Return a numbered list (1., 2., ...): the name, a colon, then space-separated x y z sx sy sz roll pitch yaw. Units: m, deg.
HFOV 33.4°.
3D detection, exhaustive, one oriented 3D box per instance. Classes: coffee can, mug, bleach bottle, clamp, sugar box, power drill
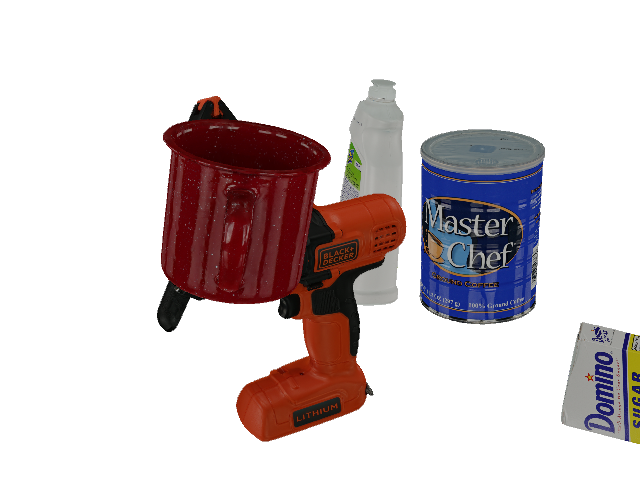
1. coffee can: 0.136 -0.014 0.913 0.103 0.140 0.103 -2 23 0
2. mug: -0.045 -0.012 0.591 0.093 0.081 0.117 7 21 -7
3. bleach bottle: 0.061 -0.058 1.235 0.068 0.251 0.103 -2 23 -20
4. clamp: -0.080 -0.027 0.989 0.164 0.210 0.036 -3 1 -36
5. sugar box: 0.311 0.140 0.956 0.176 0.093 0.048 11 23 14
6. power drill: -0.024 0.061 0.803 0.184 0.188 0.057 -14 39 -24
